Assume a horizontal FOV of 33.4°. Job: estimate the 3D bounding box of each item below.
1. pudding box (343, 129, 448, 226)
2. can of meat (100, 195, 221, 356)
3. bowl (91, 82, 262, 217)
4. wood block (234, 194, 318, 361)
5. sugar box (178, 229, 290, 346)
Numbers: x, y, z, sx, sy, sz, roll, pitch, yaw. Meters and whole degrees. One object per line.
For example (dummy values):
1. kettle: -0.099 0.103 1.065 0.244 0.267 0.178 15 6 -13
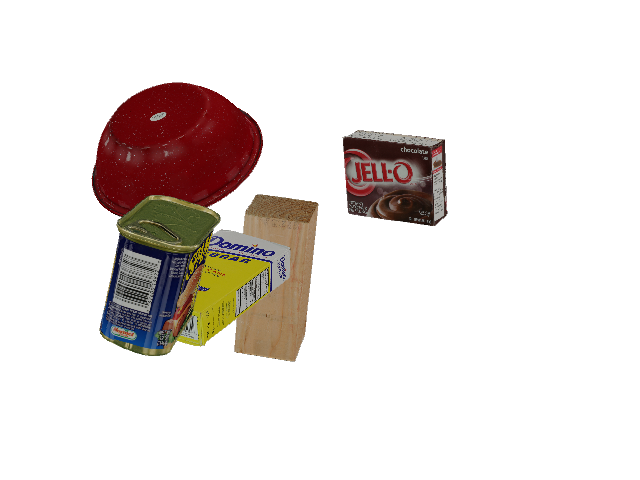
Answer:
1. pudding box: 0.081 -0.069 1.162 0.114 0.090 0.039 8 26 31
2. can of meat: -0.114 0.023 0.750 0.057 0.084 0.102 16 17 2
3. bowl: -0.136 -0.091 0.950 0.162 0.162 0.055 0 -44 18
4. wood block: -0.062 0.051 1.482 0.090 0.206 0.090 8 22 5
5. sugar box: -0.113 0.045 1.118 0.093 0.048 0.176 15 31 24
